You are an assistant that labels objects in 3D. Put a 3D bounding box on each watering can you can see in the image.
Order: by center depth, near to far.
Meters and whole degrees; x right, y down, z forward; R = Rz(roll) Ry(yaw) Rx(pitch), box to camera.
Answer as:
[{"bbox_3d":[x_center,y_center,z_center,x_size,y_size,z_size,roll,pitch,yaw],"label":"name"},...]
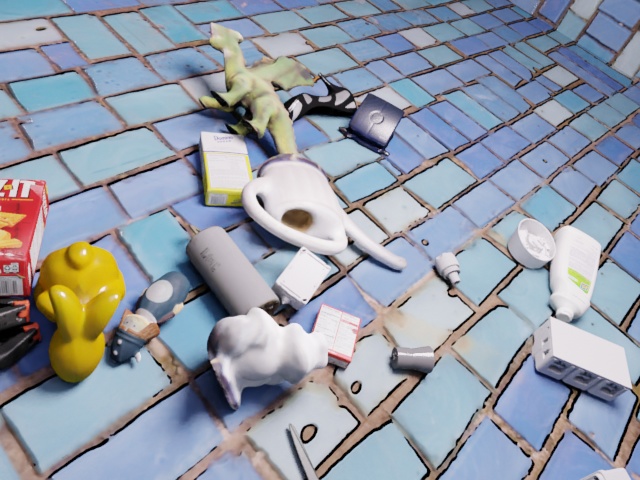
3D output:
[{"bbox_3d":[0.003,-0.049,0.981,0.346,0.102,0.230,18,35,-30],"label":"watering can"}]

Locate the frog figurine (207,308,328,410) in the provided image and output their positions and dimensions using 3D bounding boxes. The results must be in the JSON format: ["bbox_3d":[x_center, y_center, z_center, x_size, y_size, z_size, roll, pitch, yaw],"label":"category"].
[{"bbox_3d":[-0.074,0.152,0.728,0.160,0.135,0.124,-23,30,-16],"label":"frog figurine"}]

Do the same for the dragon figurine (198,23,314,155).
[{"bbox_3d":[-0.105,-0.318,1.131,0.410,0.246,0.120,41,-24,0],"label":"dragon figurine"}]
